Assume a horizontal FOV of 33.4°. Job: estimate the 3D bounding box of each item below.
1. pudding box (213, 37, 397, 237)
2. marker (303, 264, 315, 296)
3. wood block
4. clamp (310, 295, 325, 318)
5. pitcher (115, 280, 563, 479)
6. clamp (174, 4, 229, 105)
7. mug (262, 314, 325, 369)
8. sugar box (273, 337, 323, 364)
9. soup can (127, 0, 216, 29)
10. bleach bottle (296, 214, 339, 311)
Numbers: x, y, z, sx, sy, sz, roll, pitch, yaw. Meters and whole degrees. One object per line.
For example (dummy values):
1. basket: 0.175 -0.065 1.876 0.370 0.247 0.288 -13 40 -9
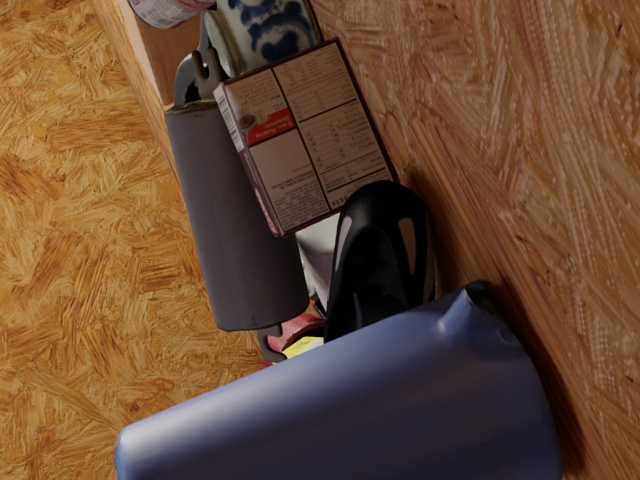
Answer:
1. pudding box: -0.010 -0.070 0.731 0.039 0.090 0.113 180 67 -78
2. marker: -0.006 0.001 0.954 0.121 0.020 0.020 -80 -19 -45
3. wood block: -0.166 -0.254 1.163 0.206 0.090 0.091 82 161 -60
4. clamp: 0.026 0.071 1.063 0.172 0.039 0.120 40 146 57
5. pitcher: 0.011 0.132 0.638 0.145 0.242 0.149 118 133 -84
6. clamp: -0.093 -0.154 0.959 0.210 0.036 0.164 -42 66 53
7. mug: -0.007 0.127 1.014 0.082 0.093 0.117 -161 71 -72
8. sugar box: 0.031 0.167 0.924 0.176 0.048 0.093 56 163 -7
9. soup can: -0.110 -0.218 0.873 0.102 0.068 0.068 -12 103 54
10. bleach bottle: 0.037 0.065 0.906 0.103 0.068 0.251 56 169 46
